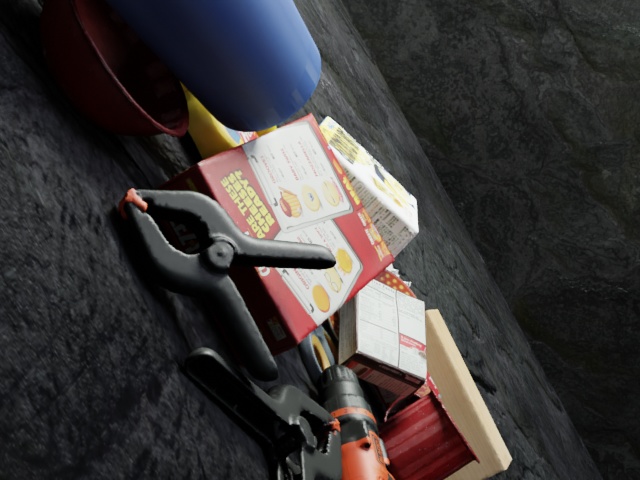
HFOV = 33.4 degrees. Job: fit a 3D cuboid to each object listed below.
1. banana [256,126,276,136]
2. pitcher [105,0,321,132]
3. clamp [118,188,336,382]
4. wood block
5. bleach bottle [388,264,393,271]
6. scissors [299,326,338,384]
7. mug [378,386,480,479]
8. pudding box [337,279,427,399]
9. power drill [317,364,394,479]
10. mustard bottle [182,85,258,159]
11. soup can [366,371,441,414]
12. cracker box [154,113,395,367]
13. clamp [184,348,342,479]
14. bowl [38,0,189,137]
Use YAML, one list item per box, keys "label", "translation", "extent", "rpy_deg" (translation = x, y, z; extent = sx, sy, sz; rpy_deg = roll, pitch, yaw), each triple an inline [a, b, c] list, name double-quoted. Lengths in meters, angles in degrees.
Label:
- label: "banana"
  translation: [-0.064, -0.118, 1.182]
  extent: [0.198, 0.037, 0.069]
  rpy_deg: [74, 5, -75]
- label: "pitcher"
  translation: [-0.095, -0.202, 0.843]
  extent: [0.145, 0.149, 0.242]
  rpy_deg: [16, -22, 34]
- label: "clamp"
  translation: [-0.077, 0.026, 0.788]
  extent: [0.171, 0.039, 0.120]
  rpy_deg: [25, 56, -12]
- label: "wood block"
  translation: [0.144, 0.197, 1.301]
  extent: [0.206, 0.091, 0.090]
  rpy_deg: [64, 12, 9]
- label: "bleach bottle"
  translation: [0.100, 0.099, 1.402]
  extent: [0.251, 0.068, 0.102]
  rpy_deg: [58, 13, -7]
- label: "scissors"
  translation: [-0.022, 0.069, 1.073]
  extent: [0.202, 0.016, 0.096]
  rpy_deg: [62, 14, 0]
- label: "mug"
  translation: [0.102, 0.206, 1.112]
  extent: [0.093, 0.081, 0.117]
  rpy_deg: [56, 1, -38]
- label: "pudding box"
  translation: [0.065, 0.097, 1.105]
  extent: [0.090, 0.039, 0.113]
  rpy_deg: [24, 40, -20]
- label: "power drill"
  translation: [0.060, 0.224, 0.990]
  extent: [0.187, 0.057, 0.184]
  rpy_deg: [51, 17, -35]
- label: "mustard bottle"
  translation: [-0.090, -0.095, 1.050]
  extent: [0.191, 0.058, 0.096]
  rpy_deg: [61, 18, -4]
- label: "soup can"
  translation: [0.084, 0.148, 1.208]
  extent: [0.102, 0.068, 0.068]
  rpy_deg: [61, 13, 0]
- label: "cracker box"
  translation: [-0.036, -0.007, 0.931]
  extent: [0.164, 0.072, 0.213]
  rpy_deg: [61, 31, -3]
- label: "clamp"
  translation: [-0.021, 0.165, 0.819]
  extent: [0.164, 0.036, 0.209]
  rpy_deg: [63, 13, 20]
- label: "bowl"
  translation: [-0.169, -0.140, 0.831]
  extent: [0.162, 0.055, 0.162]
  rpy_deg: [57, 14, -22]
